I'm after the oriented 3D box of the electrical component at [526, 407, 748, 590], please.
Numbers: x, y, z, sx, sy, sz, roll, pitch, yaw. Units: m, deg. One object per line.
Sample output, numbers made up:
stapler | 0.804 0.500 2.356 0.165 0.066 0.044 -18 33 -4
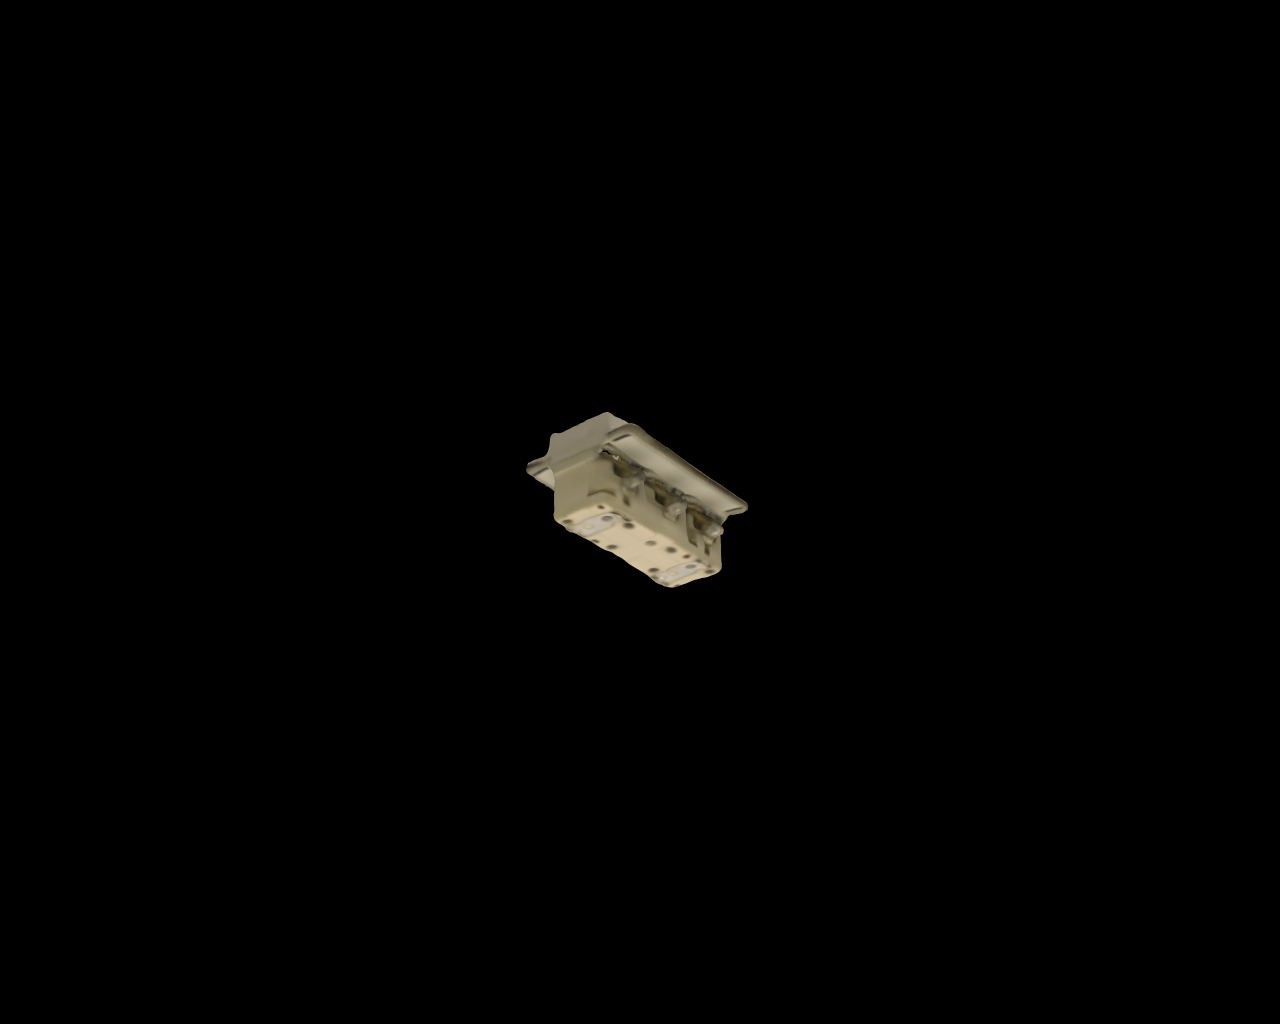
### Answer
electrical component | 0.001 -0.003 0.650 0.078 0.063 0.121 -19 -34 31
